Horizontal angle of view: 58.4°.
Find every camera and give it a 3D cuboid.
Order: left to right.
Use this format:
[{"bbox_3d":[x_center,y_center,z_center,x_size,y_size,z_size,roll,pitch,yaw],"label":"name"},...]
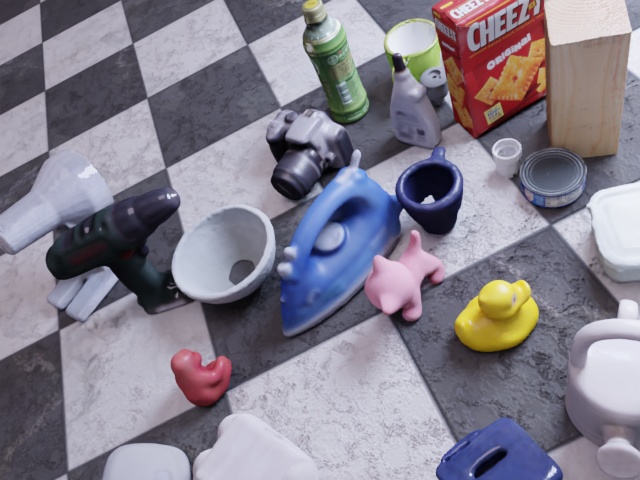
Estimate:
[{"bbox_3d":[-0.038,-0.143,0.939,0.142,0.101,0.137,19,66,32],"label":"camera"}]

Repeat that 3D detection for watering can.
[{"bbox_3d":[0.292,0.135,0.548,0.100,0.195,0.172,-14,53,13],"label":"watering can"}]

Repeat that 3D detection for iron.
[{"bbox_3d":[0.007,0.003,0.791,0.118,0.142,0.258,24,68,34],"label":"iron"}]

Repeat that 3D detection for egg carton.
[{"bbox_3d":[-0.076,0.277,0.678,0.149,0.070,0.107,22,67,33],"label":"egg carton"}]

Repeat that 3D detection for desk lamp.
[{"bbox_3d":[-0.405,-0.009,0.920,0.117,0.214,0.203,18,65,31],"label":"desk lamp"}]

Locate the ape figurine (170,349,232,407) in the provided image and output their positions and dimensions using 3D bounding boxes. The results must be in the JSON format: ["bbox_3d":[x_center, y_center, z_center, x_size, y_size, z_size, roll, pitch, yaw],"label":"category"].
[{"bbox_3d":[-0.166,0.177,0.770,0.077,0.092,0.076,4,58,25],"label":"ape figurine"}]

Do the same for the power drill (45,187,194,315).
[{"bbox_3d":[-0.266,0.023,0.844,0.229,0.209,0.075,-19,52,9],"label":"power drill"}]

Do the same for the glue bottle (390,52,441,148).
[{"bbox_3d":[0.136,-0.214,0.872,0.077,0.174,0.037,22,67,33],"label":"glue bottle"}]

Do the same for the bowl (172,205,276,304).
[{"bbox_3d":[-0.134,0.033,0.870,0.167,0.075,0.167,-11,53,15],"label":"bowl"}]

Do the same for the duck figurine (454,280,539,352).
[{"bbox_3d":[0.209,0.084,0.688,0.104,0.086,0.077,-26,51,4],"label":"duck figurine"}]

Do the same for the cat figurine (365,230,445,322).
[{"bbox_3d":[0.102,0.047,0.737,0.067,0.118,0.128,19,66,32],"label":"cat figurine"}]

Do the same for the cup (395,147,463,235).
[{"bbox_3d":[0.162,-0.063,0.805,0.091,0.095,0.118,5,59,25],"label":"cup"}]

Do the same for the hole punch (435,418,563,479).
[{"bbox_3d":[0.178,0.242,0.585,0.109,0.091,0.100,-36,51,-5],"label":"hole punch"}]

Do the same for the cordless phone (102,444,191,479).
[{"bbox_3d":[-0.226,0.296,0.650,0.094,0.185,0.147,-19,52,9],"label":"cordless phone"}]
